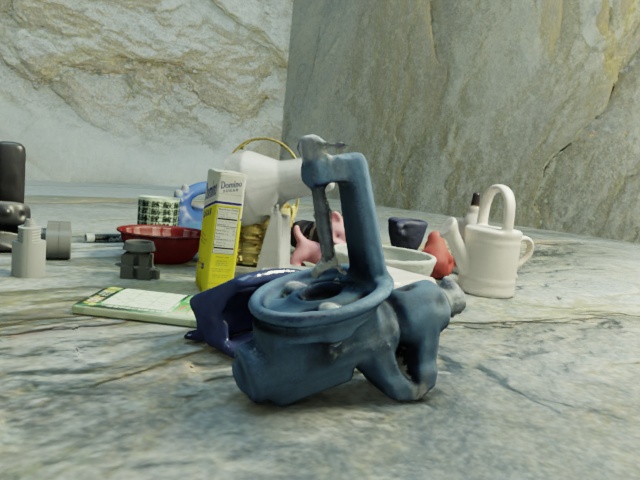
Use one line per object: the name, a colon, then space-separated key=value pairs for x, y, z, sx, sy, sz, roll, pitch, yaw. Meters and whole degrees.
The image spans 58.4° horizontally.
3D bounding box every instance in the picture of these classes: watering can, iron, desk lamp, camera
watering can: x=0.298 y=-0.002 z=1.010 sx=0.173 sy=0.194 sz=0.100 roll=0 pitch=9 yaw=-35
iron: x=-0.273 y=-0.071 z=1.308 sx=0.118 sy=0.141 sz=0.259 roll=10 pitch=8 yaw=28
desk lamp: x=-0.059 y=-0.037 z=0.936 sx=0.203 sy=0.213 sz=0.118 roll=7 pitch=8 yaw=11
camera: x=0.009 y=-0.013 z=1.240 sx=0.136 sy=0.101 sz=0.144 roll=12 pitch=10 yaw=40

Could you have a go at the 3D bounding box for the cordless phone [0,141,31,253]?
cordless phone: x=-0.564 y=-0.076 z=0.956 sx=0.148 sy=0.185 sz=0.093 roll=0 pitch=9 yaw=-37

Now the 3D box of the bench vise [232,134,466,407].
bench vise: x=0.029 y=0.026 z=0.496 sx=0.208 sy=0.220 sz=0.121 roll=-1 pitch=10 yaw=-42

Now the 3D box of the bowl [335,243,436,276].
bowl: x=0.095 y=0.053 z=0.899 sx=0.167 sy=0.075 sz=0.167 roll=6 pitch=7 yaw=0

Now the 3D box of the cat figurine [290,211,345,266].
cat figurine: x=0.010 y=0.004 z=1.045 sx=0.128 sy=0.118 sz=0.067 roll=5 pitch=8 yaw=-2

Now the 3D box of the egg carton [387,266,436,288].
egg carton: x=0.081 y=0.075 z=0.744 sx=0.108 sy=0.069 sz=0.149 roll=-1 pitch=10 yaw=-44

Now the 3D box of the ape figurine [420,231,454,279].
ape figurine: x=0.227 y=0.027 z=1.130 sx=0.077 sy=0.092 sz=0.076 roll=7 pitch=8 yaw=8

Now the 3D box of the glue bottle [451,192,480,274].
glue bottle: x=0.311 y=-0.012 z=1.182 sx=0.037 sy=0.173 sz=0.077 roll=1 pitch=9 yaw=-32

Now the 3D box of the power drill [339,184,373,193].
power drill: x=0.072 y=-0.073 z=1.326 sx=0.075 sy=0.208 sz=0.230 roll=8 pitch=8 yaw=15

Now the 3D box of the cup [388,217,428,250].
cup: x=0.193 y=-0.001 z=1.309 sx=0.091 sy=0.095 sz=0.118 roll=9 pitch=8 yaw=22

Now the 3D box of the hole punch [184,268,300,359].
hole punch: x=-0.075 y=0.067 z=0.600 sx=0.109 sy=0.091 sz=0.100 roll=-2 pitch=10 yaw=-44
